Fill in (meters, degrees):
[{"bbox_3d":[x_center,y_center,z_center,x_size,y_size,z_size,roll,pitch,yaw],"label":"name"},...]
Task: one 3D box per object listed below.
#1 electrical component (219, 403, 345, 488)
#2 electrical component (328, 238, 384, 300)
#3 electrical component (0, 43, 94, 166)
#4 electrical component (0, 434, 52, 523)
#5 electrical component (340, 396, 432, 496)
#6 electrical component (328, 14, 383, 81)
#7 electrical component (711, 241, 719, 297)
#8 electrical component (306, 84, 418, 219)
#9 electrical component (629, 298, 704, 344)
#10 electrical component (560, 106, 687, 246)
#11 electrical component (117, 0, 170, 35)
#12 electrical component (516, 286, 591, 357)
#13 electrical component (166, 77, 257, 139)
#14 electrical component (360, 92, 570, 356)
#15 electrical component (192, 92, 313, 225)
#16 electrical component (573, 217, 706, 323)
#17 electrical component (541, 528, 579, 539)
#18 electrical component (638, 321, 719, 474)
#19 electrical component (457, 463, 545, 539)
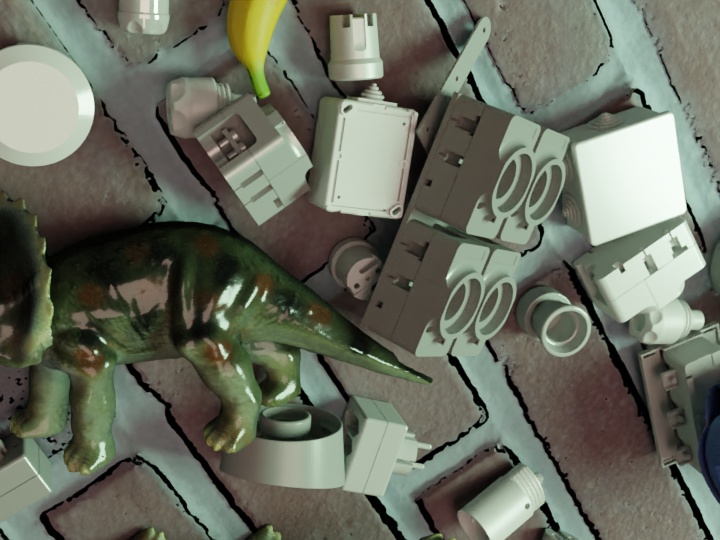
[{"bbox_3d":[-0.060,0.142,0.840,0.099,0.099,0.064,0,102,-17],"label":"electrical component"},{"bbox_3d":[0.000,0.000,0.835,0.040,0.046,0.040,-5,109,-15],"label":"electrical component"},{"bbox_3d":[-0.222,-0.114,0.726,0.080,0.051,0.080,-5,109,-15],"label":"electrical component"},{"bbox_3d":[-0.278,0.143,0.798,0.066,0.047,0.076,-31,114,-5],"label":"electrical component"},{"bbox_3d":[0.023,0.149,0.892,0.077,0.047,0.065,14,103,-21],"label":"electrical component"},{"bbox_3d":[-0.004,-0.162,0.784,0.040,0.040,0.046,-7,104,-15],"label":"electrical component"},{"bbox_3d":[0.360,0.001,0.936,0.099,0.064,0.099,-5,109,-15],"label":"electrical component"},{"bbox_3d":[0.000,-0.091,0.800,0.062,0.061,0.096,5,100,-20],"label":"electrical component"},{"bbox_3d":[0.268,0.043,0.934,0.062,0.043,0.043,2,108,-19],"label":"electrical component"},{"bbox_3d":[0.209,-0.079,0.871,0.100,0.048,0.099,-19,113,-10],"label":"electrical component"},{"bbox_3d":[-0.147,-0.192,0.732,0.035,0.035,0.061,0,105,-17],"label":"electrical component"},{"bbox_3d":[0.159,0.042,0.893,0.045,0.055,0.045,-5,110,-15],"label":"electrical component"},{"bbox_3d":[-0.105,-0.116,0.765,0.062,0.043,0.043,-4,109,-17],"label":"electrical component"},{"bbox_3d":[0.085,-0.028,0.814,0.105,0.060,0.186,6,108,-56],"label":"electrical component"},{"bbox_3d":[-0.072,-0.079,0.761,0.056,0.089,0.050,-35,70,-3],"label":"electrical component"},{"bbox_3d":[0.237,-0.002,0.905,0.089,0.050,0.055,-34,114,-4],"label":"electrical component"},{"bbox_3d":[0.179,0.265,0.985,0.040,0.040,0.046,15,97,-21],"label":"electrical component"},{"bbox_3d":[0.300,0.117,0.958,0.079,0.063,0.121,-21,113,-10],"label":"electrical component"},{"bbox_3d":[0.130,0.205,0.944,0.081,0.043,0.043,-34,116,-24],"label":"electrical component"}]
